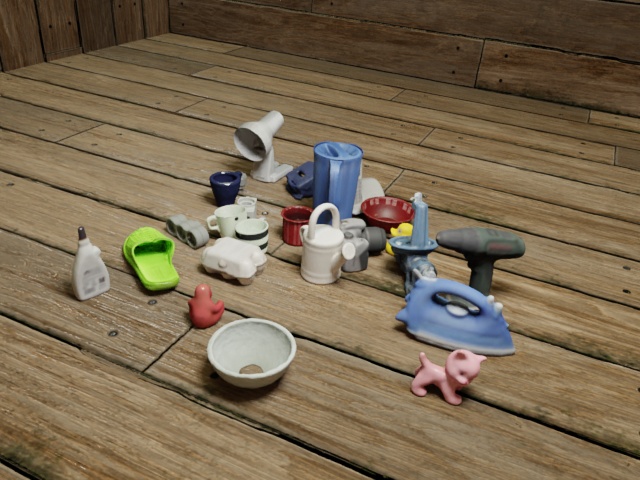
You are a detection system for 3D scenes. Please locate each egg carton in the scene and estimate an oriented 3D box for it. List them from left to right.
[{"bbox_3d":[-0.211,0.050,1.390,0.150,0.069,0.107,16,33,19],"label":"egg carton"}]

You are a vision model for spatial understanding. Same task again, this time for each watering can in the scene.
[{"bbox_3d":[0.014,0.004,1.376,0.172,0.194,0.101,18,33,21],"label":"watering can"}]

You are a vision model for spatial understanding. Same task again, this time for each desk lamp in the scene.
[{"bbox_3d":[-0.178,-0.297,1.837,0.117,0.214,0.204,18,33,22],"label":"desk lamp"}]

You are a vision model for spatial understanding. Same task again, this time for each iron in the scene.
[{"bbox_3d":[0.300,0.150,1.222,0.257,0.141,0.119,15,32,16],"label":"iron"}]

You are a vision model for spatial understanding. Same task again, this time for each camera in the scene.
[{"bbox_3d":[0.106,0.002,1.484,0.137,0.101,0.143,-3,32,-13],"label":"camera"}]

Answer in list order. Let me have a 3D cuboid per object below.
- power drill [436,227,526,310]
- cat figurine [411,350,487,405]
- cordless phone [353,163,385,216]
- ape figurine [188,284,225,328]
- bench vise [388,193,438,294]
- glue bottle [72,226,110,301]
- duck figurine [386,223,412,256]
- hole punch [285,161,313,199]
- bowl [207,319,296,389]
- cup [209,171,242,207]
[{"bbox_3d":[0.354,0.062,1.312,0.230,0.208,0.075,-7,33,-19],"label":"power drill"},{"bbox_3d":[0.244,0.243,1.080,0.127,0.118,0.067,11,31,10],"label":"cat figurine"},{"bbox_3d":[0.128,-0.173,1.699,0.148,0.185,0.093,-18,37,-33],"label":"cordless phone"},{"bbox_3d":[-0.246,0.134,1.221,0.077,0.092,0.076,14,32,15],"label":"ape figurine"},{"bbox_3d":[0.247,0.011,1.371,0.122,0.220,0.206,-11,34,-25],"label":"bench vise"},{"bbox_3d":[-0.508,0.047,1.252,0.078,0.173,0.037,-24,41,-39],"label":"glue bottle"},{"bbox_3d":[0.231,-0.002,1.523,0.104,0.086,0.077,11,31,10],"label":"duck figurine"},{"bbox_3d":[-0.052,-0.190,1.795,0.101,0.091,0.108,-11,34,-24],"label":"hole punch"},{"bbox_3d":[-0.130,0.229,1.095,0.167,0.075,0.167,4,31,-2],"label":"bowl"},{"bbox_3d":[-0.271,-0.149,1.691,0.091,0.095,0.118,20,34,25],"label":"cup"}]
